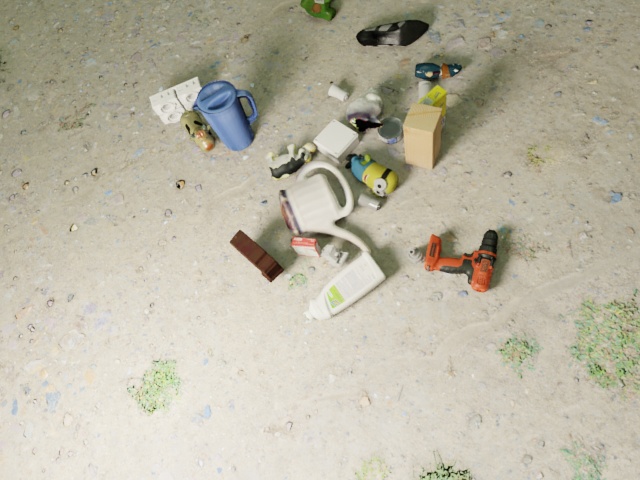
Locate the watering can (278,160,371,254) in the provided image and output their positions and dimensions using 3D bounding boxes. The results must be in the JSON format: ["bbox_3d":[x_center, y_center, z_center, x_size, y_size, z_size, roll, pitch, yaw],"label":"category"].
[{"bbox_3d":[0.005,-0.079,1.566,0.224,0.103,0.352,-23,72,1],"label":"watering can"}]

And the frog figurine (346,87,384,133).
[{"bbox_3d":[0.153,-0.445,1.691,0.122,0.136,0.162,17,69,-20],"label":"frog figurine"}]
